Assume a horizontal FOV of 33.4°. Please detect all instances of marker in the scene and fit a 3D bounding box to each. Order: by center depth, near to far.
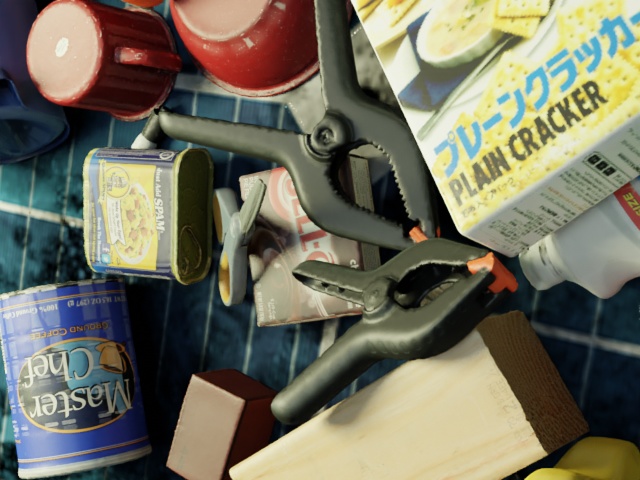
[{"bbox_3d":[-0.152,-0.056,0.856,0.020,0.020,0.121,44,111,22],"label":"marker"}]

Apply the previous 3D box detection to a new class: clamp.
[{"bbox_3d":[0.039,0.037,0.664,0.172,0.039,0.120,-26,47,25],"label":"clamp"},{"bbox_3d":[0.011,-0.078,0.709,0.210,0.036,0.165,41,101,13],"label":"clamp"}]

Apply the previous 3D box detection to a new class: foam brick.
[{"bbox_3d":[-0.071,0.141,0.794,0.053,0.051,0.078,23,102,29],"label":"foam brick"}]

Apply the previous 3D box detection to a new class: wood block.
[{"bbox_3d":[0.055,0.136,0.696,0.206,0.090,0.090,-35,75,26],"label":"wood block"}]

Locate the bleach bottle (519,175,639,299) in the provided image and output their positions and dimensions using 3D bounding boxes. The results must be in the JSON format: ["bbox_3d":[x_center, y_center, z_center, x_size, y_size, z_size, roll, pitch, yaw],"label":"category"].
[{"bbox_3d":[0.232,-0.023,0.607,0.251,0.068,0.102,-27,84,31],"label":"bleach bottle"}]

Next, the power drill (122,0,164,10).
[{"bbox_3d":[-0.146,-0.267,0.797,0.188,0.057,0.184,47,114,47],"label":"power drill"}]

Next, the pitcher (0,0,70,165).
[{"bbox_3d":[-0.299,-0.184,0.888,0.149,0.144,0.243,-17,79,17],"label":"pitcher"}]

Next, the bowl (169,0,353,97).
[{"bbox_3d":[-0.056,-0.187,0.776,0.162,0.055,0.162,1,92,30],"label":"bowl"}]

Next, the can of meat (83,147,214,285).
[{"bbox_3d":[-0.131,-0.021,0.812,0.084,0.057,0.102,4,98,20],"label":"can of meat"}]

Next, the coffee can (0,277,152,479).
[{"bbox_3d":[-0.193,0.106,0.835,0.103,0.102,0.140,-12,85,30],"label":"coffee can"}]

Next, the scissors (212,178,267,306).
[{"bbox_3d":[-0.057,-0.022,0.735,0.202,0.016,0.096,107,153,-58],"label":"scissors"}]

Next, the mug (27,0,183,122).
[{"bbox_3d":[-0.161,-0.140,0.823,0.117,0.081,0.093,12,97,30],"label":"mug"}]

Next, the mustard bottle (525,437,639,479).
[{"bbox_3d":[0.135,0.173,0.590,0.058,0.191,0.096,3,93,31],"label":"mustard bottle"}]

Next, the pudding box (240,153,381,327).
[{"bbox_3d":[-0.005,0.001,0.758,0.090,0.039,0.113,-10,86,29],"label":"pudding box"}]
